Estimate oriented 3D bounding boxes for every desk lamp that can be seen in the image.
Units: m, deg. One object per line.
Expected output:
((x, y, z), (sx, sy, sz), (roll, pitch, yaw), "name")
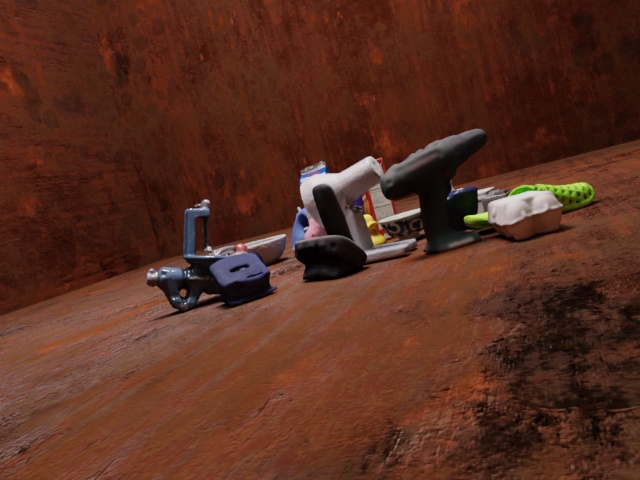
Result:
((0.078, -0.058, 1.219), (0.202, 0.213, 0.118), (-13, 6, 25), "desk lamp")

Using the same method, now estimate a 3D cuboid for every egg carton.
((0.364, -0.045, 1.031), (0.107, 0.069, 0.150), (-15, 5, 1), "egg carton")

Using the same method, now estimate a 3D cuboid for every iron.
((-0.020, -0.032, 1.656), (0.119, 0.141, 0.258), (-17, 5, -15), "iron")

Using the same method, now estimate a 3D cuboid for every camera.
((-0.203, 0.060, 1.423), (0.137, 0.101, 0.142), (-20, 6, -41), "camera")

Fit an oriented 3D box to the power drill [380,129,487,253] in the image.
((0.237, -0.089, 1.104), (0.230, 0.208, 0.075), (-16, 5, -10), "power drill")

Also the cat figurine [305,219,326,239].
((0.012, 0.005, 1.279), (0.067, 0.118, 0.128), (-12, 6, 32), "cat figurine")

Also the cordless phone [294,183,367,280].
((0.006, -0.018, 1.154), (0.147, 0.185, 0.094), (-11, 7, 44), "cordless phone")

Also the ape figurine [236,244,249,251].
((-0.202, 0.054, 1.538), (0.076, 0.092, 0.077), (-19, 6, -38), "ape figurine")

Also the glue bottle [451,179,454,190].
((0.340, -0.141, 1.588), (0.078, 0.173, 0.037), (-10, 7, 46), "glue bottle")

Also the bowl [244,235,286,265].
((-0.173, 0.040, 1.713), (0.167, 0.075, 0.167), (-15, 5, 2), "bowl")

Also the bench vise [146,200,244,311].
((-0.271, 0.033, 1.238), (0.208, 0.220, 0.121), (-19, 6, -38), "bench vise")

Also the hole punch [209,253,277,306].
((-0.155, 0.075, 1.151), (0.109, 0.091, 0.101), (-17, 5, -23), "hole punch")

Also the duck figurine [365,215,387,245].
((0.117, -0.020, 1.425), (0.078, 0.086, 0.104), (-17, 5, -23), "duck figurine")

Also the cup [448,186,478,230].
((0.305, -0.062, 1.254), (0.091, 0.095, 0.118), (-12, 6, 31), "cup")
